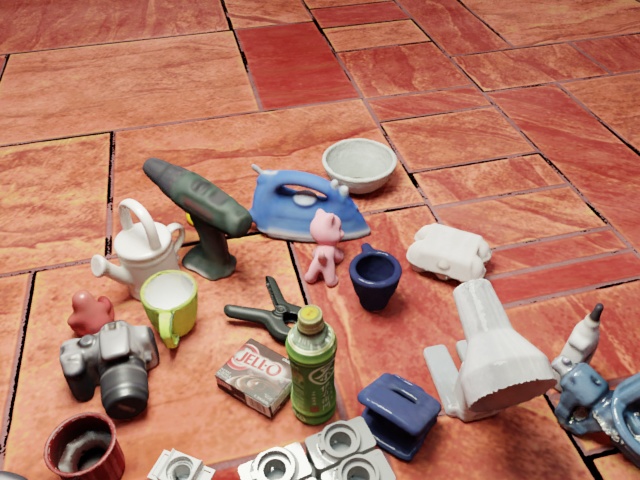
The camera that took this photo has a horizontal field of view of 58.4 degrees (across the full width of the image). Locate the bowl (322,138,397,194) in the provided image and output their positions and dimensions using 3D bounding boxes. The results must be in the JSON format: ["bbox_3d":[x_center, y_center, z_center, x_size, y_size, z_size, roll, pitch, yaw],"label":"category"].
[{"bbox_3d":[0.088,-0.154,1.286,0.167,0.075,0.167,0,42,1],"label":"bowl"}]

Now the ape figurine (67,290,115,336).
[{"bbox_3d":[-0.394,0.121,0.977,0.078,0.092,0.076,-22,46,-22],"label":"ape figurine"}]

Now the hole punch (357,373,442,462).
[{"bbox_3d":[0.114,0.243,0.836,0.108,0.091,0.101,26,49,26],"label":"hole punch"}]

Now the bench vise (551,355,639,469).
[{"bbox_3d":[0.413,0.217,0.764,0.206,0.220,0.122,19,46,21],"label":"bench vise"}]

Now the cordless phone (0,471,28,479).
[{"bbox_3d":[-0.304,0.340,0.665,0.147,0.185,0.094,8,43,9],"label":"cordless phone"}]

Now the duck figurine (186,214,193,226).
[{"bbox_3d":[-0.234,-0.083,1.203,0.105,0.086,0.077,-16,44,-16],"label":"duck figurine"}]

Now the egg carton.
[{"bbox_3d":[0.244,0.029,1.086,0.150,0.069,0.107,17,45,18],"label":"egg carton"}]

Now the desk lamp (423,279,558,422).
[{"bbox_3d":[0.230,0.173,0.820,0.118,0.214,0.203,-9,43,-9],"label":"desk lamp"}]

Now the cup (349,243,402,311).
[{"bbox_3d":[0.093,0.071,1.023,0.092,0.095,0.117,-9,43,-9],"label":"cup"}]

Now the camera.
[{"bbox_3d":[-0.322,0.202,0.880,0.143,0.101,0.136,-13,44,-13],"label":"camera"}]

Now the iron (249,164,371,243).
[{"bbox_3d":[-0.022,-0.082,1.158,0.258,0.141,0.118,7,43,9],"label":"iron"}]

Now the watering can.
[{"bbox_3d":[-0.316,0.016,1.015,0.100,0.194,0.173,14,44,16],"label":"watering can"}]

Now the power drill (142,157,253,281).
[{"bbox_3d":[-0.223,-0.033,1.057,0.229,0.209,0.076,22,47,23],"label":"power drill"}]

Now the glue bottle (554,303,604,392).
[{"bbox_3d":[0.396,0.157,0.866,0.078,0.173,0.037,-34,51,-31],"label":"glue bottle"}]

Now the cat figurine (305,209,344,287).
[{"bbox_3d":[0.010,0.004,1.081,0.067,0.118,0.128,5,43,7],"label":"cat figurine"}]
